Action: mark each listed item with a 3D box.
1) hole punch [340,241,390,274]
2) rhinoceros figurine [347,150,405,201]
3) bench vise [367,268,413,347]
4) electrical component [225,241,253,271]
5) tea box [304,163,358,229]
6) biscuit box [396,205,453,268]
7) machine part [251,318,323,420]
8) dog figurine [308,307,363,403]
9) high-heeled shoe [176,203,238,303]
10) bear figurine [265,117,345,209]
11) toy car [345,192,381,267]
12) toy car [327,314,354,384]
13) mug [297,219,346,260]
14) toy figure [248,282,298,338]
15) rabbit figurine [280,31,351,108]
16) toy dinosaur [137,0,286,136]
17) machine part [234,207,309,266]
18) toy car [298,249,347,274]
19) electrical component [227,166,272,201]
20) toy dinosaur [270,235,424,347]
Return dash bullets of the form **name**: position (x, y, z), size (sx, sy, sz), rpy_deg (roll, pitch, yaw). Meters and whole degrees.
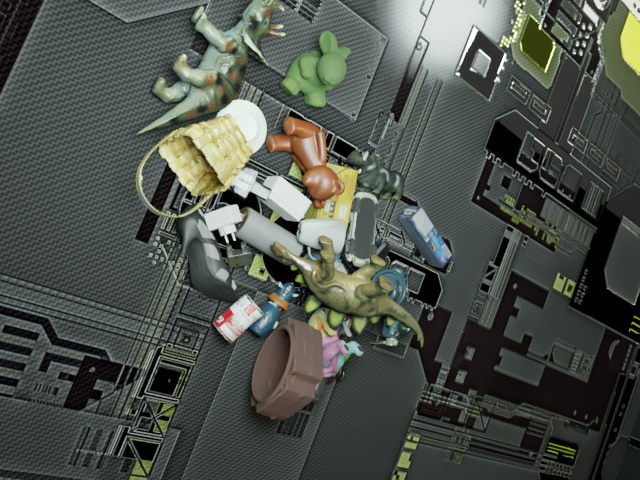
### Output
- **hole punch**: position (0.118, 0.039, 1.440), size (0.142, 0.092, 0.115), rpy_deg (-48, 159, -17)
- **rhinoceros figurine**: position (0.152, -0.174, 1.430), size (0.190, 0.073, 0.112), rpy_deg (23, 87, -31)
- **bench vise**: position (0.169, 0.169, 1.452), size (0.240, 0.129, 0.223), rpy_deg (29, 74, -48)
- **electrical component**: position (-0.193, 0.042, 1.270), size (0.063, 0.021, 0.093), rpy_deg (-12, 138, -11)
- **tea box**: position (0.026, -0.105, 1.368), size (0.098, 0.068, 0.169), rpy_deg (12, 91, -31)
- **biscuit box**: position (0.305, -0.008, 1.551), size (0.059, 0.063, 0.202), rpy_deg (-47, 117, -18)
- **machine part**: position (-0.082, 0.302, 1.268), size (0.087, 0.201, 0.201), rpy_deg (25, 40, -23)
- **dog figurine**: position (-0.016, 0.303, 1.375), size (0.219, 0.192, 0.108), rpy_deg (-41, 154, 15)
- **high-heeled shoe**: position (-0.253, 0.034, 1.244), size (0.248, 0.086, 0.145), rpy_deg (57, 29, -46)
- **bear figurine**: position (-0.031, -0.177, 1.271), size (0.132, 0.120, 0.196), rpy_deg (-3, 71, -40)
- **toy car**: position (0.108, -0.027, 1.368), size (0.073, 0.056, 0.201), rpy_deg (14, 68, -16)
- **toy car**: position (0.052, 0.292, 1.452), size (0.089, 0.053, 0.202), rpy_deg (23, 84, -34)
- **mug**: position (-0.003, -0.004, 1.293), size (0.107, 0.081, 0.109), rpy_deg (11, 109, -13)
- **toy figure**: position (-0.117, 0.168, 1.330), size (0.154, 0.058, 0.064), rpy_deg (-52, 120, -17)
- **rabbit figurine**: position (0.013, -0.395, 1.259), size (0.121, 0.170, 0.159), rpy_deg (33, 81, -31)
- **toy dinosaur**: position (-0.225, -0.360, 1.162), size (0.192, 0.131, 0.404), rpy_deg (29, 88, -30)
- **machine part**: position (-0.126, -0.007, 1.288), size (0.243, 0.079, 0.079), rpy_deg (32, 80, -31)
- **toy car**: position (0.024, 0.097, 1.377), size (0.109, 0.103, 0.161), rpy_deg (-35, 111, -21)
- **electrical component**: position (-0.170, -0.131, 1.238), size (0.119, 0.048, 0.075), rpy_deg (25, 83, -9)
- **toy dinosaur**: position (0.085, 0.129, 1.287), size (0.471, 0.105, 0.198), rpy_deg (27, 125, -11)
